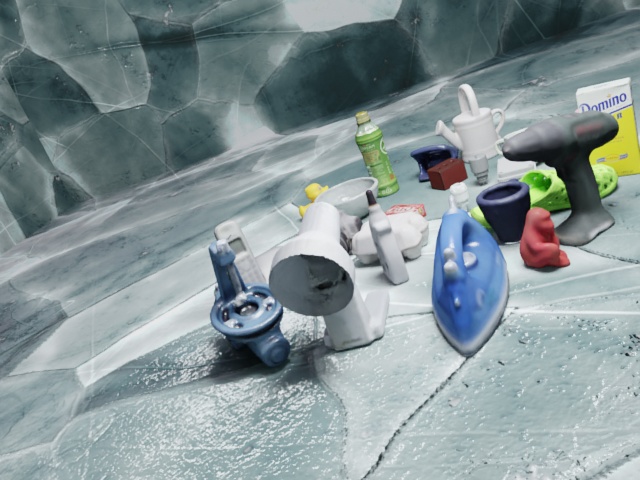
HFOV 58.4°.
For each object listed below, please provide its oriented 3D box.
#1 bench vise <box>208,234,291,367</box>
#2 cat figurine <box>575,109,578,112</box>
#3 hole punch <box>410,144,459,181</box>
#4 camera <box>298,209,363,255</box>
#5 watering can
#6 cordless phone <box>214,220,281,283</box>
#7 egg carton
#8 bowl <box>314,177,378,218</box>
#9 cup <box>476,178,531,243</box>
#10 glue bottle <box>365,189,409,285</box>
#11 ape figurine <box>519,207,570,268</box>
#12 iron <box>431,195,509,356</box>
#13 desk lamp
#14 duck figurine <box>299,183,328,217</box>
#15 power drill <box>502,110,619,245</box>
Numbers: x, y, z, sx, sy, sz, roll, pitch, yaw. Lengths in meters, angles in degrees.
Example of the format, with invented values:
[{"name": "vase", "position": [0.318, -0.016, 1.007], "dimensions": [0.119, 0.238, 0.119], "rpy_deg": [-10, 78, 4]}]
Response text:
[{"name": "bench vise", "position": [-0.149, 0.094, 0.938], "dimensions": [0.206, 0.220, 0.122], "rpy_deg": [0, 28, 45]}, {"name": "cat figurine", "position": [0.583, -0.243, 1.232], "dimensions": [0.067, 0.118, 0.128], "rpy_deg": [-12, 22, 25]}, {"name": "hole punch", "position": [0.299, -0.213, 1.484], "dimensions": [0.108, 0.091, 0.101], "rpy_deg": [-8, 24, 33]}, {"name": "camera", "position": [0.011, 0.004, 1.191], "dimensions": [0.142, 0.101, 0.137], "rpy_deg": [-11, 22, 27]}, {"name": "watering can", "position": [0.387, -0.302, 1.475], "dimensions": [0.173, 0.194, 0.100], "rpy_deg": [-28, 21, -17]}, {"name": "cordless phone", "position": [-0.117, 0.033, 1.120], "dimensions": [0.148, 0.185, 0.093], "rpy_deg": [-31, 22, -25]}, {"name": "egg carton", "position": [0.138, -0.003, 1.127], "dimensions": [0.150, 0.069, 0.107], "rpy_deg": [-9, 23, 31]}, {"name": "bowl", "position": [0.075, -0.090, 1.414], "dimensions": [0.167, 0.075, 0.167], "rpy_deg": [-19, 20, 7]}, {"name": "cup", "position": [0.335, -0.051, 1.012], "dimensions": [0.091, 0.095, 0.118], "rpy_deg": [-5, 25, 37]}, {"name": "glue bottle", "position": [0.112, -0.010, 1.015], "dimensions": [0.037, 0.173, 0.078], "rpy_deg": [-22, 20, -3]}, {"name": "ape figurine", "position": [0.345, -0.007, 0.891], "dimensions": [0.075, 0.092, 0.078], "rpy_deg": [-3, 27, 41]}, {"name": "iron", "position": [0.206, 0.038, 0.842], "dimensions": [0.118, 0.142, 0.258], "rpy_deg": [-14, 21, 20]}, {"name": "desk lamp", "position": [0.017, 0.061, 0.867], "dimensions": [0.117, 0.214, 0.203], "rpy_deg": [-15, 21, 18]}, {"name": "duck figurine", "position": [-0.013, -0.107, 1.531], "dimensions": [0.104, 0.086, 0.077], "rpy_deg": [-24, 20, -8]}, {"name": "power drill", "position": [0.397, -0.103, 0.918], "dimensions": [0.230, 0.209, 0.075], "rpy_deg": [-30, 22, -23]}]
